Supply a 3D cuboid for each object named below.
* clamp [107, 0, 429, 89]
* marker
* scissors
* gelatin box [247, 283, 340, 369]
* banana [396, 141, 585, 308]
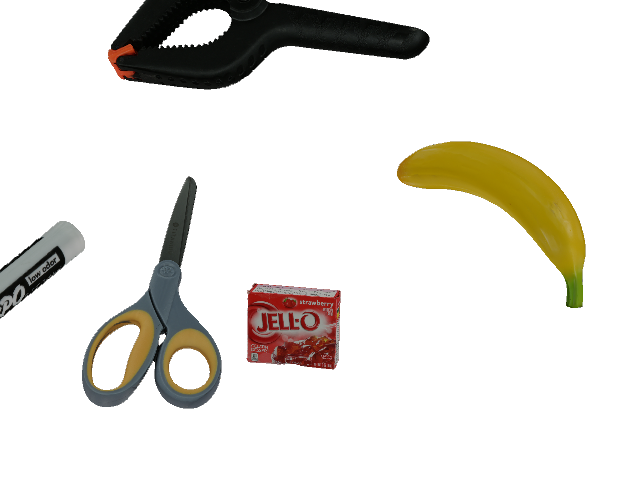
[{"bbox_3d":[-0.041,-0.154,0.728,0.210,0.165,0.036,-30,-19,-4],"label":"clamp"},{"bbox_3d":[-0.157,0.031,0.499,0.020,0.020,0.121,0,33,39],"label":"marker"},{"bbox_3d":[-0.089,0.037,0.722,0.096,0.201,0.016,21,-41,8],"label":"scissors"},{"bbox_3d":[-0.026,0.083,1.032,0.089,0.073,0.030,4,15,10],"label":"gelatin box"},{"bbox_3d":[0.123,-0.031,0.760,0.037,0.070,0.198,10,23,-41],"label":"banana"}]
